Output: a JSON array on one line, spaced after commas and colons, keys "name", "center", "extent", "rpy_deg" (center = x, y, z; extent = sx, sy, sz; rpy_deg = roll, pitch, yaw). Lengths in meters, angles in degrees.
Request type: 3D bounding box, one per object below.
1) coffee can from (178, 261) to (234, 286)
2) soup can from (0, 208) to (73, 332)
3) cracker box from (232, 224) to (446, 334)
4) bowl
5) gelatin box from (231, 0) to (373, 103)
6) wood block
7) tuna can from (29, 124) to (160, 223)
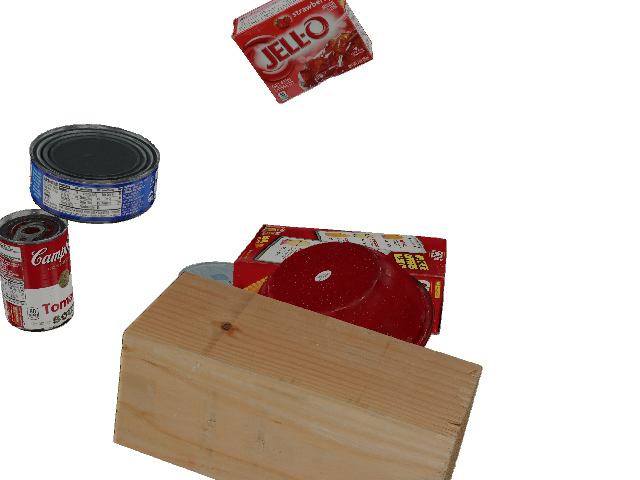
[{"name": "coffee can", "center": [-0.132, 0.110, 1.365], "extent": [0.103, 0.140, 0.103], "rpy_deg": [3, 19, -1]}, {"name": "soup can", "center": [-0.277, 0.030, 1.041], "extent": [0.068, 0.102, 0.068], "rpy_deg": [2, 28, -1]}, {"name": "cracker box", "center": [0.025, 0.040, 1.145], "extent": [0.214, 0.072, 0.164], "rpy_deg": [5, 15, 7]}, {"name": "bowl", "center": [0.008, 0.050, 0.857], "extent": [0.162, 0.055, 0.162], "rpy_deg": [-10, 36, 7]}, {"name": "gelatin box", "center": [-0.014, -0.157, 0.838], "extent": [0.089, 0.030, 0.073], "rpy_deg": [-23, -52, 18]}, {"name": "wood block", "center": [-0.014, 0.103, 0.671], "extent": [0.206, 0.090, 0.090], "rpy_deg": [17, 29, 13]}, {"name": "tuna can", "center": [-0.152, -0.045, 0.718], "extent": [0.086, 0.034, 0.086], "rpy_deg": [7, 29, -4]}]
